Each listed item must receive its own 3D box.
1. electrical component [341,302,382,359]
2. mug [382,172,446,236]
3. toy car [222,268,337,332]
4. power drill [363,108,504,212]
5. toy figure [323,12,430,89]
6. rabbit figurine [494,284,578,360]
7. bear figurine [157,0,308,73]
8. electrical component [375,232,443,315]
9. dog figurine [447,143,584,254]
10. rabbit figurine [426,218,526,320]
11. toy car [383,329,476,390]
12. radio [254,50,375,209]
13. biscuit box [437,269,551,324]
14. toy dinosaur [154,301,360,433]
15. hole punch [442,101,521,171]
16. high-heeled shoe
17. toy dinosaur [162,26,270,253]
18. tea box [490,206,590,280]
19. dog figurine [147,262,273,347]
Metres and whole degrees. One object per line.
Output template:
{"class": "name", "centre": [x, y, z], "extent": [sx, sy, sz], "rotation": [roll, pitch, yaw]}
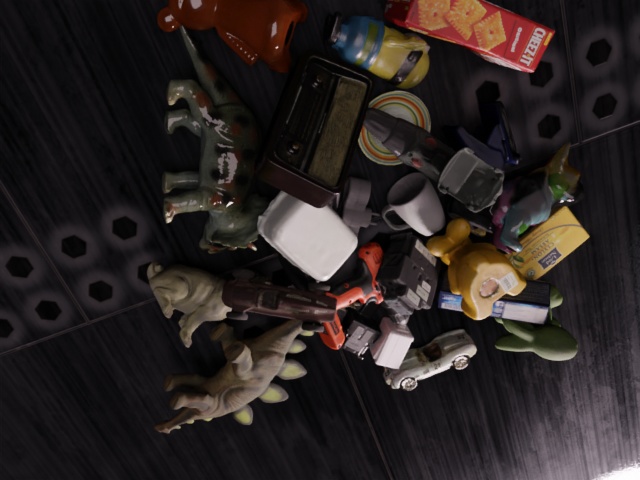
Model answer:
{"class": "electrical component", "centre": [0.086, 0.175, 1.090], "extent": [0.075, 0.048, 0.119], "rotation": [32, 108, -20]}
{"class": "mug", "centre": [0.176, -0.052, 0.987], "extent": [0.109, 0.081, 0.107], "rotation": [-37, 120, 15]}
{"class": "toy car", "centre": [-0.072, 0.105, 0.929], "extent": [0.202, 0.053, 0.089], "rotation": [9, 81, 8]}
{"class": "power drill", "centre": [0.182, -0.127, 0.859], "extent": [0.232, 0.207, 0.086], "rotation": [28, 98, -23]}
{"class": "toy figure", "centre": [0.092, -0.305, 0.865], "extent": [0.180, 0.082, 0.089], "rotation": [11, 126, -18]}
{"class": "rabbit figurine", "centre": [0.430, 0.169, 1.063], "extent": [0.159, 0.170, 0.121], "rotation": [0, 113, -8]}
{"class": "bear figurine", "centre": [-0.133, -0.338, 0.817], "extent": [0.196, 0.132, 0.120], "rotation": [19, 106, 5]}
{"class": "electrical component", "centre": [0.165, 0.068, 1.003], "extent": [0.058, 0.134, 0.114], "rotation": [-11, 137, 47]}
{"class": "dog figurine", "centre": [0.363, -0.090, 0.977], "extent": [0.192, 0.108, 0.219], "rotation": [35, 87, 13]}
{"class": "rabbit figurine", "centre": [0.260, 0.038, 0.980], "extent": [0.122, 0.173, 0.162], "rotation": [-43, 118, 11]}
{"class": "toy car", "centre": [0.227, 0.250, 1.125], "extent": [0.202, 0.074, 0.056], "rotation": [-23, 118, 2]}
{"class": "radio", "centre": [-0.008, -0.177, 0.840], "extent": [0.131, 0.073, 0.229], "rotation": [23, 64, -13]}
{"class": "biscuit box", "centre": [0.331, 0.107, 1.035], "extent": [0.203, 0.063, 0.059], "rotation": [8, 137, 17]}
{"class": "toy dinosaur", "centre": [-0.134, 0.244, 1.048], "extent": [0.471, 0.105, 0.198], "rotation": [-39, 131, 8]}
{"class": "hole punch", "centre": [0.275, -0.167, 0.923], "extent": [0.092, 0.142, 0.115], "rotation": [-24, 100, 2]}
{"class": "high-heeled shoe", "centre": [-0.002, -0.003, 1.006], "extent": [0.145, 0.086, 0.248], "rotation": [-35, 138, -25]}
{"class": "toy dinosaur", "centre": [-0.161, -0.145, 0.887], "extent": [0.192, 0.131, 0.404], "rotation": [2, 109, -21]}
{"class": "tea box", "centre": [0.419, 0.007, 1.047], "extent": [0.169, 0.068, 0.098], "rotation": [-44, 111, 11]}
{"class": "dog figurine", "centre": [-0.200, 0.080, 0.995], "extent": [0.190, 0.121, 0.172], "rotation": [-31, 118, -9]}
